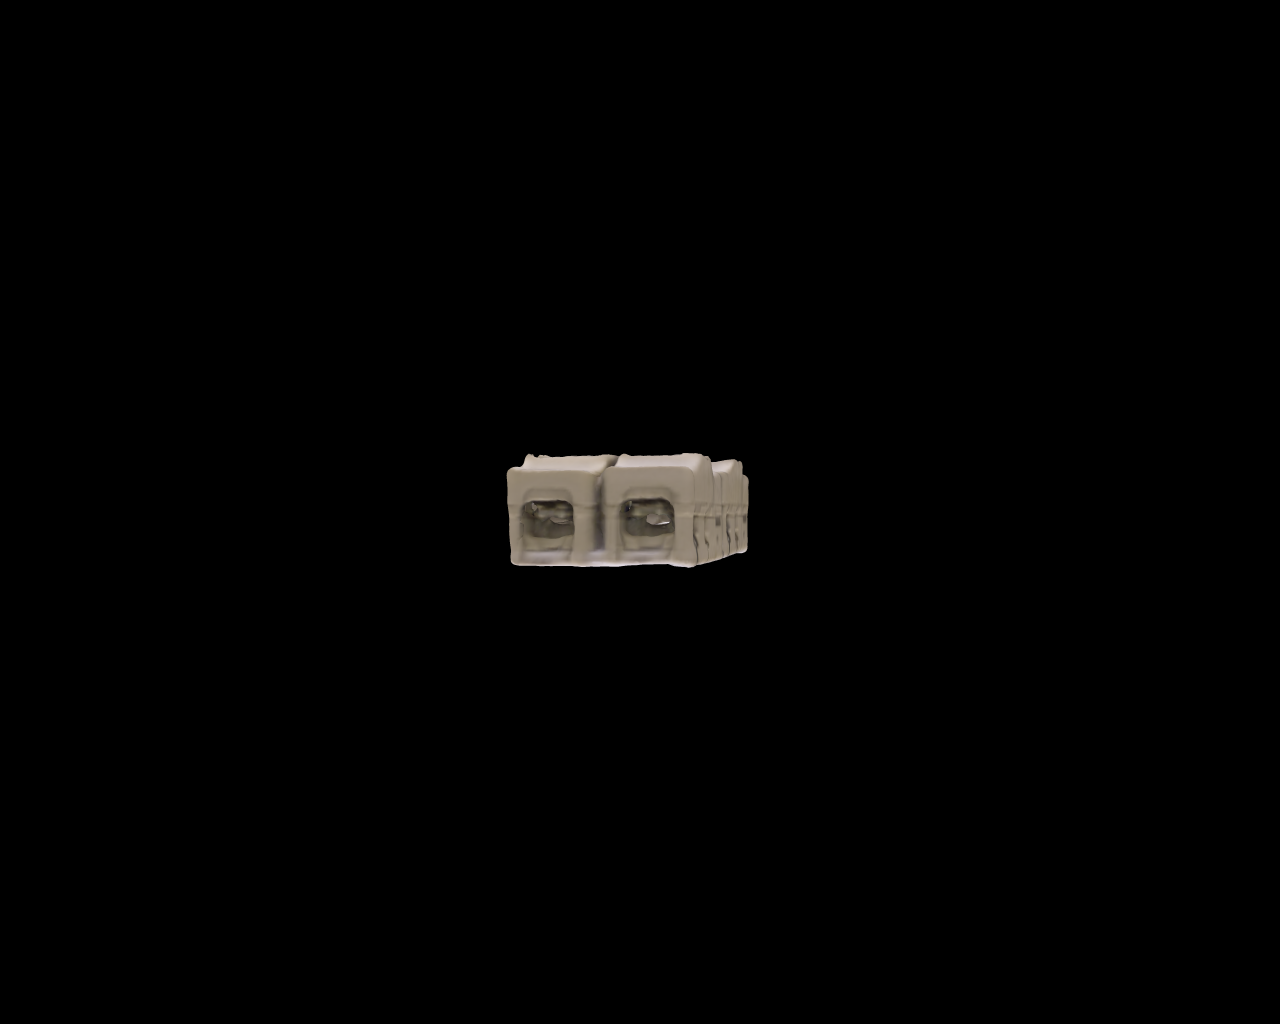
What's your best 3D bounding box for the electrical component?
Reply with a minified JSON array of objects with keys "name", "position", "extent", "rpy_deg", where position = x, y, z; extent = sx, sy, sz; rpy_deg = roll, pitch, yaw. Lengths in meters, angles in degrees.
[{"name":"electrical component","position":[0.001,-0.003,0.650],"extent":[0.105,0.060,0.186],"rpy_deg":[0,0,15]}]
